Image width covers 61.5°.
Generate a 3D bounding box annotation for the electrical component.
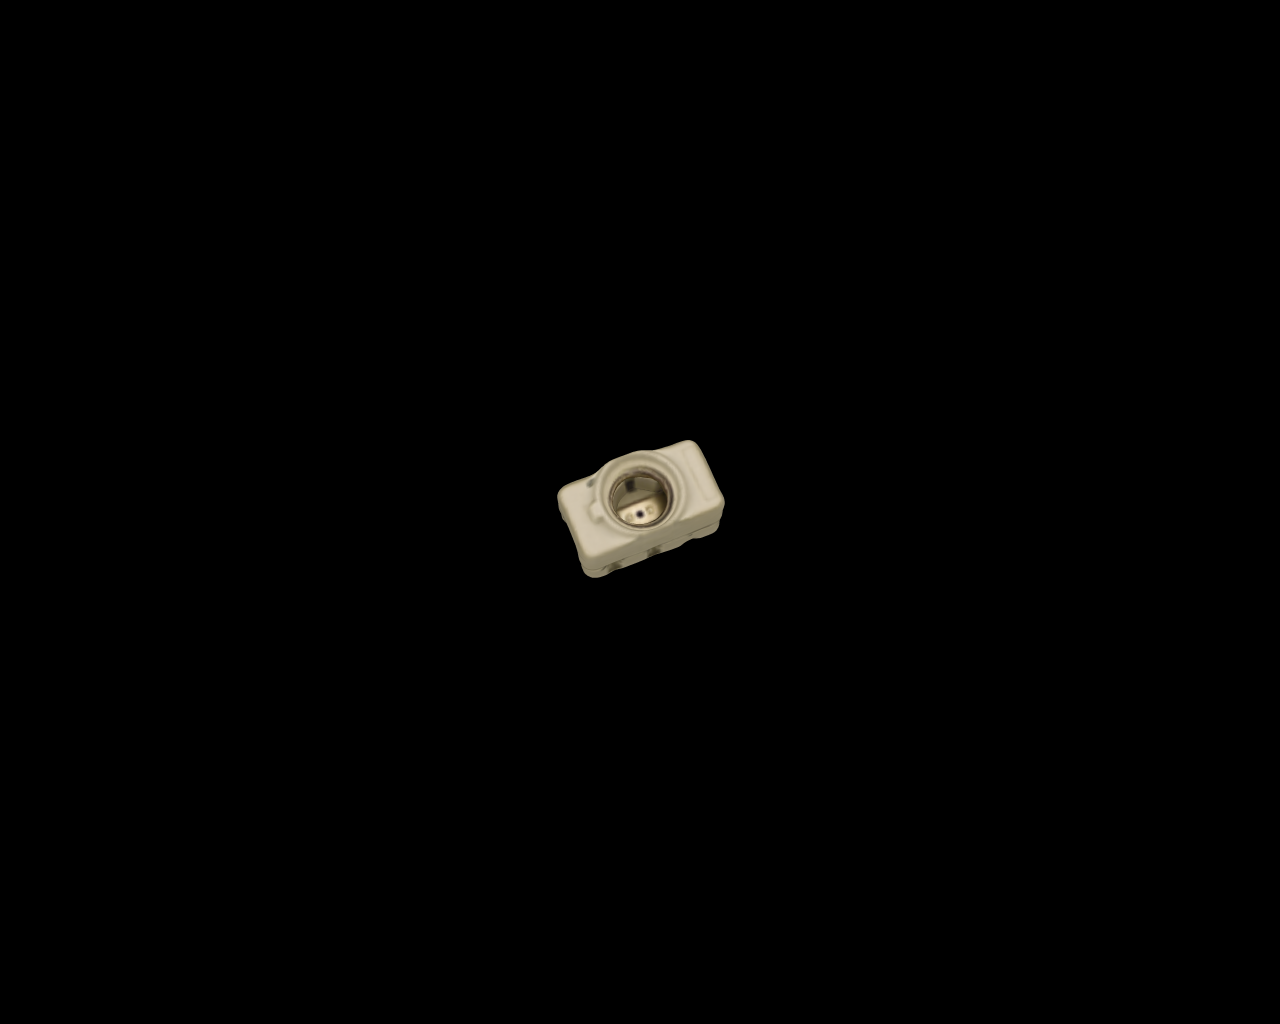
[{"bbox_3d":[0.001,-0.003,0.650,0.089,0.050,0.055,-21,-18,-7],"label":"electrical component"}]
